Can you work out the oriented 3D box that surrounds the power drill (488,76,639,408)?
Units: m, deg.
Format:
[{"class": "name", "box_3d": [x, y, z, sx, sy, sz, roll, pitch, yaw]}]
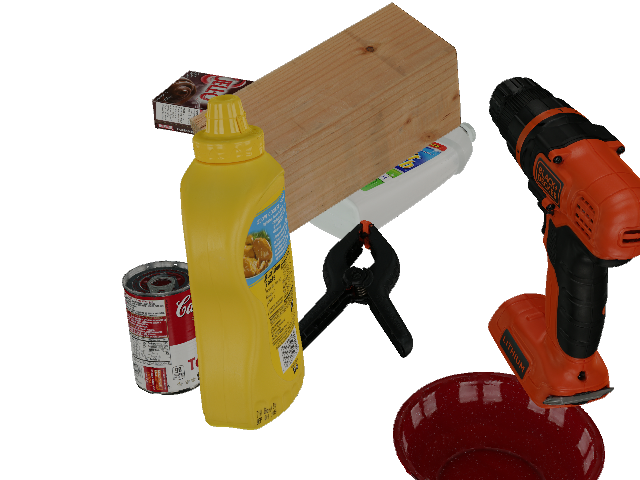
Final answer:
[{"class": "power drill", "box_3d": [0.153, 0.002, 0.712, 0.057, 0.188, 0.184, -9, 36, -10]}]

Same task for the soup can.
[{"class": "soup can", "box_3d": [-0.137, 0.078, 0.951, 0.068, 0.102, 0.068, -2, 23, 1]}]

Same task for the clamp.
[{"class": "clamp", "box_3d": [0.047, 0.051, 1.072, 0.120, 0.171, 0.039, 12, -38, 12]}]

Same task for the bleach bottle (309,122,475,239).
[{"class": "bleach bottle", "box_3d": [0.096, -0.087, 1.306, 0.103, 0.068, 0.250, 28, 46, 35]}]

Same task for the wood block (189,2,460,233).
[{"class": "wood block", "box_3d": [0.008, -0.099, 0.887, 0.206, 0.090, 0.091, -33, 52, -16]}]

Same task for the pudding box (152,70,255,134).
[{"class": "pudding box", "box_3d": [-0.133, -0.159, 1.247, 0.090, 0.039, 0.113, 10, 31, 13]}]

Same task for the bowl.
[{"class": "bowl", "box_3d": [0.137, 0.173, 0.835, 0.162, 0.055, 0.162, 0, 32, 0]}]

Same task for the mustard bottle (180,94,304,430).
[{"class": "mustard bottle", "box_3d": [-0.047, 0.009, 0.635, 0.058, 0.192, 0.096, 3, 22, 18]}]
